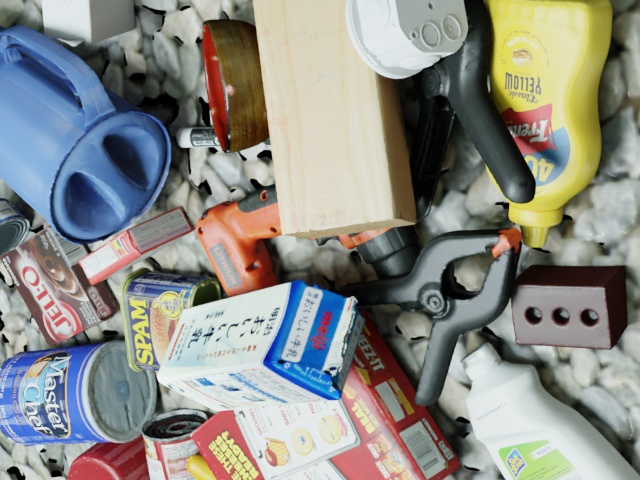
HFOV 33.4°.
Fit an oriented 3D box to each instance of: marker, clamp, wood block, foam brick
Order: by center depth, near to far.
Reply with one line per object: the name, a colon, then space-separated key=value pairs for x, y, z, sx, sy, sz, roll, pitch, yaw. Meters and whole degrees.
clamp: x=0.105 y=-0.115 z=0.804 sx=0.165 sy=0.036 sz=0.210 roll=6 pitch=100 yaw=64
wood block: x=0.012 y=-0.109 z=0.823 sx=0.090 sy=0.090 sz=0.206 roll=-8 pitch=86 yaw=16
foam brick: x=0.196 y=0.052 z=0.836 sx=0.078 sy=0.051 sz=0.053 roll=-1 pitch=106 yaw=30
clamp: x=0.100 y=0.056 z=0.846 sx=0.172 sy=0.039 sz=0.120 roll=-35 pitch=92 yaw=37
marker: x=-0.076 y=-0.094 z=0.964 sx=0.121 sy=0.020 sz=0.020 roll=2 pitch=108 yaw=30

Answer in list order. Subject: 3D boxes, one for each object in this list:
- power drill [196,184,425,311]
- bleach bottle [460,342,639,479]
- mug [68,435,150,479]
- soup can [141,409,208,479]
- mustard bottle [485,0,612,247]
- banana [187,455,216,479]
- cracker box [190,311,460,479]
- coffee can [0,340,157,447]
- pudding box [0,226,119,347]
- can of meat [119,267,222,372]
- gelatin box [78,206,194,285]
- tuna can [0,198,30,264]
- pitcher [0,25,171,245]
power drill: x=-0.006 y=0.001 z=0.935 sx=0.188 sy=0.057 sz=0.184 roll=-26 pitch=91 yaw=32
bleach bottle: x=0.206 y=0.190 z=0.873 sx=0.103 sy=0.068 sz=0.251 roll=-39 pitch=83 yaw=33
mug: x=-0.209 y=0.257 z=1.126 sx=0.093 sy=0.081 sz=0.117 roll=11 pitch=112 yaw=27
soup can: x=-0.139 y=0.232 z=1.085 sx=0.069 sy=0.068 sz=0.102 roll=1 pitch=108 yaw=30
mustard bottle: x=0.165 y=-0.087 z=0.799 sx=0.096 sy=0.058 sz=0.192 roll=19 pitch=118 yaw=44
banana: x=-0.056 y=0.284 z=1.054 sx=0.037 sy=0.069 sz=0.198 roll=-35 pitch=87 yaw=33
cracker box: x=0.001 y=0.191 z=0.979 sx=0.214 sy=0.071 sz=0.164 roll=-41 pitch=75 yaw=35
coffee can: x=-0.255 y=0.160 z=1.107 sx=0.141 sy=0.102 sz=0.103 roll=-9 pitch=102 yaw=32
pudding box: x=-0.272 y=0.046 z=1.115 sx=0.090 sy=0.039 sz=0.113 roll=-26 pitch=92 yaw=35
can of meat: x=-0.142 y=0.082 z=1.042 sx=0.084 sy=0.057 sz=0.102 roll=5 pitch=110 yaw=26
gelatin box: x=-0.174 y=0.004 z=1.013 sx=0.073 sy=0.089 sz=0.030 roll=-28 pitch=92 yaw=34
tuna can: x=-0.348 y=-0.004 z=1.114 sx=0.034 sy=0.086 sz=0.086 roll=46 pitch=123 yaw=11
pitcher: x=-0.262 y=-0.118 z=0.981 sx=0.243 sy=0.144 sz=0.149 roll=35 pitch=100 yaw=29
